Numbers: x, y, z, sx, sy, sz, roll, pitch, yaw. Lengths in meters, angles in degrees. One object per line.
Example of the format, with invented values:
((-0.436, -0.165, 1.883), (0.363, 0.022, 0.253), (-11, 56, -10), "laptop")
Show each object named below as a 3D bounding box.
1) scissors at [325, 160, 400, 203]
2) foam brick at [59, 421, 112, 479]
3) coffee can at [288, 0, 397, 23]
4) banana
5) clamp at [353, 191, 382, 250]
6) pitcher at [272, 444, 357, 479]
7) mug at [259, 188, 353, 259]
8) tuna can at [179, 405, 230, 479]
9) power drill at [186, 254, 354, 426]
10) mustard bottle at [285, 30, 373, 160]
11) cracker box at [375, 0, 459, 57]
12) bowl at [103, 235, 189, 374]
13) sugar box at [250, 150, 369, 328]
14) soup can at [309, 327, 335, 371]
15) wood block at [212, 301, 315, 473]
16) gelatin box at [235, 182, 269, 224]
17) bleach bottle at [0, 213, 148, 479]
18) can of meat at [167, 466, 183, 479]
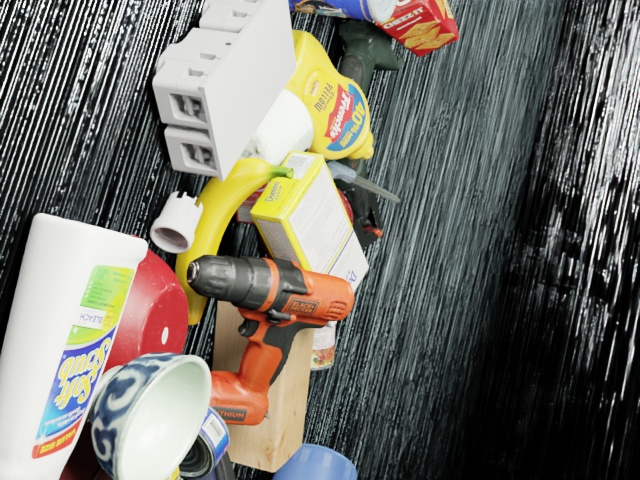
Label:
((0.029, -0.070, 1.265), (0.016, 0.201, 0.096), (-44, -151, 25), "scissors")
((-0.201, 0.201, 0.902), (0.078, 0.051, 0.053), (-60, 155, -44), "foam brick")
((0.005, -0.282, 1.097), (0.102, 0.140, 0.103), (11, 90, -71), "coffee can")
((-0.100, -0.009, 1.034), (0.037, 0.070, 0.198), (4, 127, -49), "banana")
((0.050, -0.051, 1.525), (0.209, 0.036, 0.164), (29, 73, -67), "clamp")
((-0.030, 0.389, 1.389), (0.145, 0.149, 0.242), (45, 47, -31), "pitcher")
((-0.026, -0.009, 1.266), (0.117, 0.093, 0.081), (-47, 179, 39), "mug")
((-0.133, 0.192, 1.043), (0.033, 0.086, 0.086), (-53, 148, -49), "tuna can")
((-0.078, 0.098, 1.054), (0.184, 0.057, 0.188), (13, 122, -34), "power drill")
((0.005, -0.146, 1.205), (0.191, 0.058, 0.096), (40, 72, -46), "mustard bottle")
((0.100, -0.335, 1.348), (0.164, 0.072, 0.213), (69, 16, 8), "cracker box")
((-0.161, 0.079, 0.945), (0.162, 0.055, 0.162), (11, 90, -72), "bowl")
((-0.008, 0.001, 1.107), (0.093, 0.048, 0.176), (-57, 145, -31), "sugar box")
((-0.014, 0.096, 1.266), (0.068, 0.069, 0.102), (-28, 123, -67), "soup can")
((-0.065, 0.142, 1.208), (0.090, 0.091, 0.206), (-28, 126, -67), "wood block")
((-0.040, -0.042, 1.180), (0.073, 0.089, 0.030), (-49, 142, -56), "gelatin box")
((-0.207, 0.111, 0.820), (0.102, 0.068, 0.251), (22, 82, -70), "bleach bottle")
((-0.172, 0.221, 0.992), (0.102, 0.057, 0.084), (-53, 147, -53), "can of meat")
